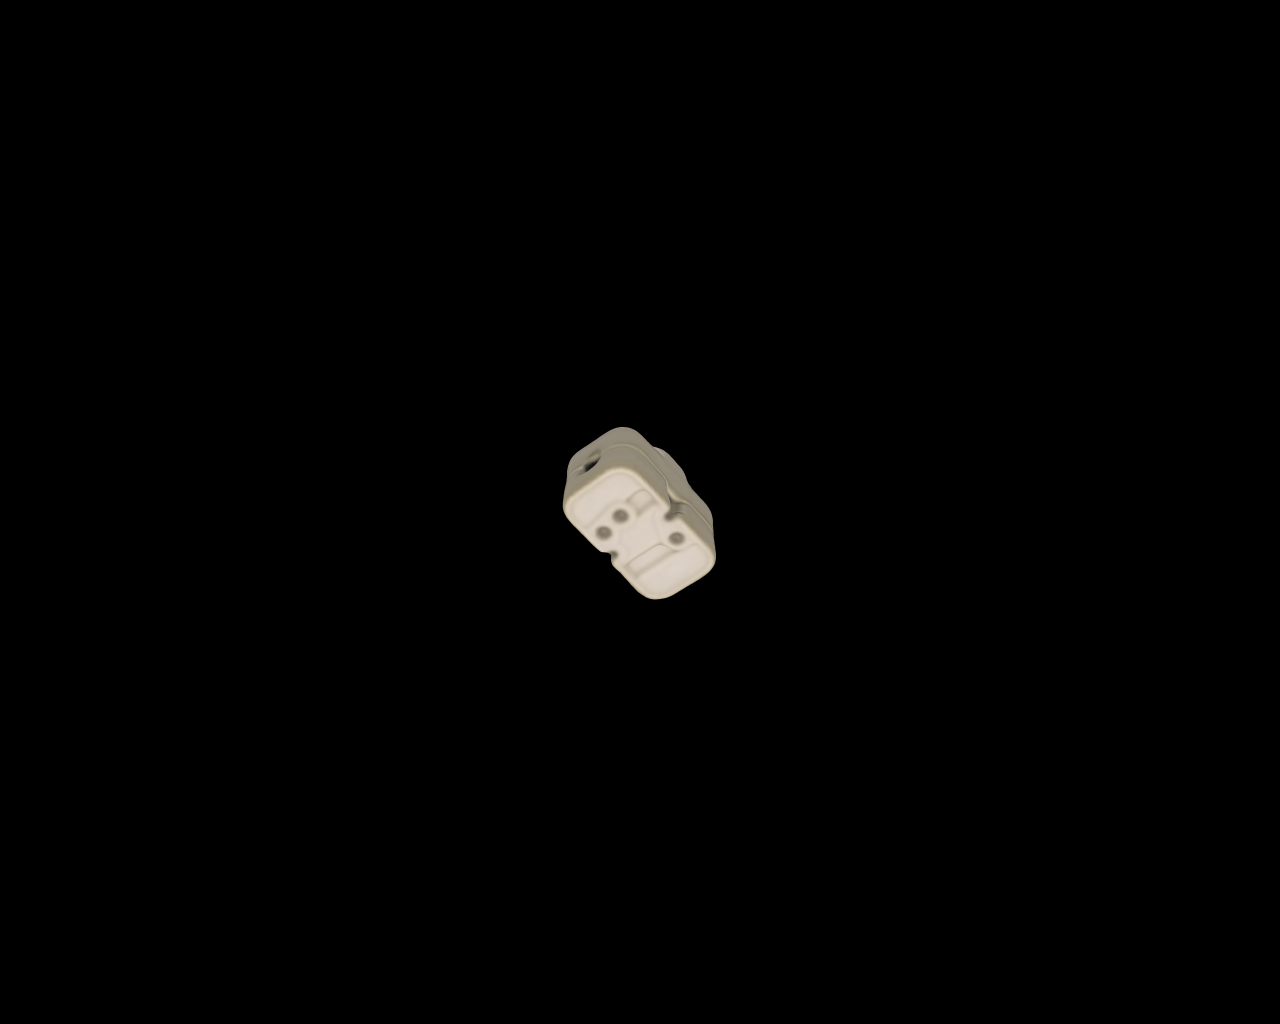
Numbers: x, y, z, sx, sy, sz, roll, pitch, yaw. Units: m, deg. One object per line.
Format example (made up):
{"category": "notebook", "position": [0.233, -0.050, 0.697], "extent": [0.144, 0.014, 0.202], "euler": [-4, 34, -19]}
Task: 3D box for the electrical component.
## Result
{"category": "electrical component", "position": [0.001, -0.003, 0.650], "extent": [0.053, 0.095, 0.059], "euler": [-33, 28, 20]}
